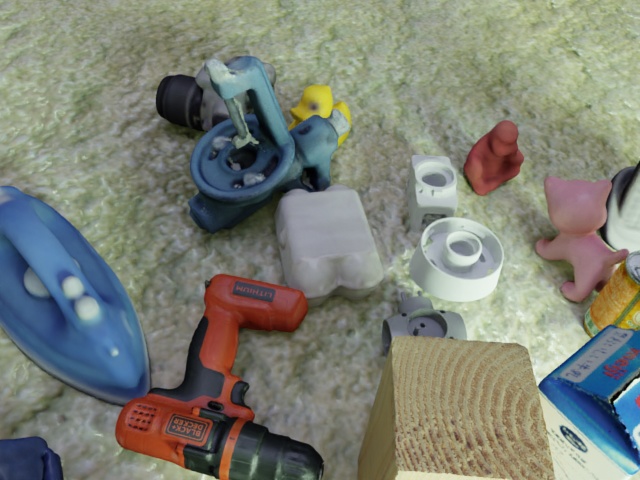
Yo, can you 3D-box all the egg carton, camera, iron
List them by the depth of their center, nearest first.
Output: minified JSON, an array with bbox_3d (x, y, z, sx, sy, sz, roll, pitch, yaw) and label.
[{"bbox_3d":[-0.248,0.039,0.542,0.257,0.141,0.119,38,57,25],"label":"iron"},{"bbox_3d":[0.006,0.002,0.641,0.107,0.069,0.150,-7,50,-11],"label":"egg carton"},{"bbox_3d":[-0.144,-0.199,0.784,0.136,0.101,0.143,15,50,9],"label":"camera"}]

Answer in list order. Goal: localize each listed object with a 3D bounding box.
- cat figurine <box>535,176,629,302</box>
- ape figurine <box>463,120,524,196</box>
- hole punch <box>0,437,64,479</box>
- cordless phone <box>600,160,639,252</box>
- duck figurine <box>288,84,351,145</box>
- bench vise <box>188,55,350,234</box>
[{"bbox_3d":[0.298,-0.012,0.644,0.067,0.118,0.127,-11,51,-14],"label":"cat figurine"},{"bbox_3d":[0.229,-0.114,0.744,0.078,0.092,0.076,5,49,0],"label":"ape figurine"},{"bbox_3d":[-0.250,0.204,0.432,0.101,0.091,0.108,-13,51,-15],"label":"hole punch"},{"bbox_3d":[0.418,-0.062,0.651,0.147,0.185,0.094,8,49,3],"label":"cordless phone"},{"bbox_3d":[-0.001,-0.173,0.781,0.105,0.086,0.077,-31,58,-27],"label":"duck figurine"},{"bbox_3d":[-0.064,-0.126,0.647,0.121,0.220,0.208,32,54,22],"label":"bench vise"}]
